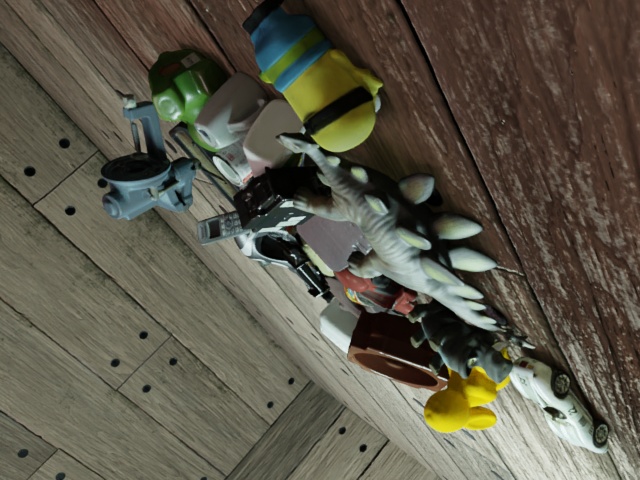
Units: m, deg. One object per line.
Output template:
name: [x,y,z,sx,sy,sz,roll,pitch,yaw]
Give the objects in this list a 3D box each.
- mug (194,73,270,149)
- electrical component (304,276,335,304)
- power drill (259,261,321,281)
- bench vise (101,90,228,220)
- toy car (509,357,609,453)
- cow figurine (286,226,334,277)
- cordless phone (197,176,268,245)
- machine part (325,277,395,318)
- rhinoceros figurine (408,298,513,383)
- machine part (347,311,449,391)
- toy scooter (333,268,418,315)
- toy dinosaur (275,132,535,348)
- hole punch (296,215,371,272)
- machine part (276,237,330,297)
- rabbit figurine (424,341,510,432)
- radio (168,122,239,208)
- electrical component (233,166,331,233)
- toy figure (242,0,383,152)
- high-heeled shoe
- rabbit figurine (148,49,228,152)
mug: [-0.129,-0.185,0.812,0.110,0.107,0.080,31,161,42]
electrical component: [-0.013,0.099,1.351,0.119,0.048,0.074,33,160,28]
power drill: [-0.107,0.024,1.322,0.232,0.086,0.207,51,167,-11]
bench vise: [-0.303,-0.150,0.975,0.129,0.223,0.240,28,133,37]
toy car: [0.365,0.253,0.817,0.201,0.056,0.073,49,163,-16]
cow figurine: [-0.002,-0.003,1.007,0.127,0.085,0.194,36,161,45]
cordless phone: [-0.165,-0.067,1.016,0.184,0.088,0.146,-13,84,31]
machine part: [0.088,0.122,1.152,0.179,0.056,0.179,39,162,16]
rhinoceros figurine: [0.219,0.161,0.849,0.190,0.112,0.073,-138,34,-58]
machine part: [0.160,0.219,1.061,0.201,0.087,0.201,18,158,9]
toy scooter: [0.106,0.073,0.938,0.184,0.075,0.135,35,169,-6]
toy dinosaur: [0.121,0.010,0.718,0.471,0.105,0.199,40,163,-28]
hole punch: [0.043,-0.026,0.869,0.142,0.092,0.116,51,137,-6]
machine part: [-0.031,0.055,1.021,0.084,0.039,0.138,25,154,54]
rabbit figurine: [0.240,0.255,0.916,0.122,0.173,0.162,22,149,43]
radio: [-0.198,-0.159,1.098,0.229,0.073,0.131,48,164,-18]
electrical component: [-0.058,-0.058,0.793,0.134,0.115,0.058,-32,68,47]
toy figure: [-0.012,-0.177,0.587,0.180,0.089,0.082,45,169,-15]
high-heeled shoe: [-0.076,0.007,1.121,0.145,0.086,0.248,2,158,31]
rabbit figurine: [-0.219,-0.222,0.910,0.159,0.121,0.170,39,162,40]
